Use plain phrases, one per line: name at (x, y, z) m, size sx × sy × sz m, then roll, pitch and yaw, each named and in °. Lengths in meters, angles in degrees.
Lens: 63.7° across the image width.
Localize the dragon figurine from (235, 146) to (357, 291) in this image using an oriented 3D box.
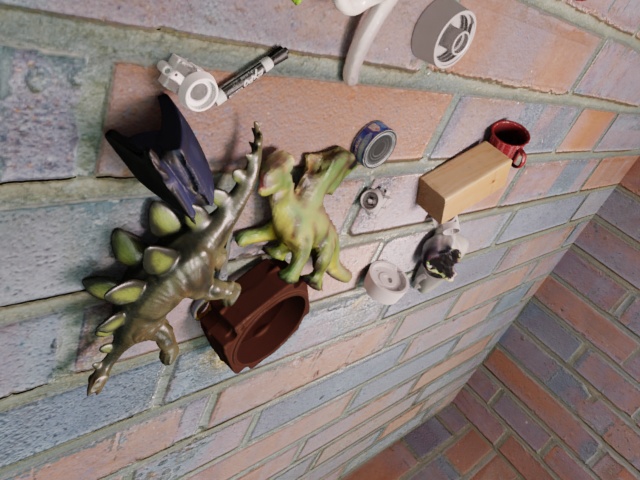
dragon figurine at (0.003, -0.046, 0.914) m, size 0.408 × 0.123 × 0.241 m, roll 18°, pitch 105°, yaw -58°

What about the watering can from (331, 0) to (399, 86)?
watering can at (0.096, -0.360, 0.662) m, size 0.226 × 0.105 × 0.342 m, roll -40°, pitch 163°, yaw -11°

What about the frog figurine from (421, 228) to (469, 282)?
frog figurine at (0.346, 0.022, 1.424) m, size 0.163 × 0.122 × 0.135 m, roll -62°, pitch 141°, yaw -52°
